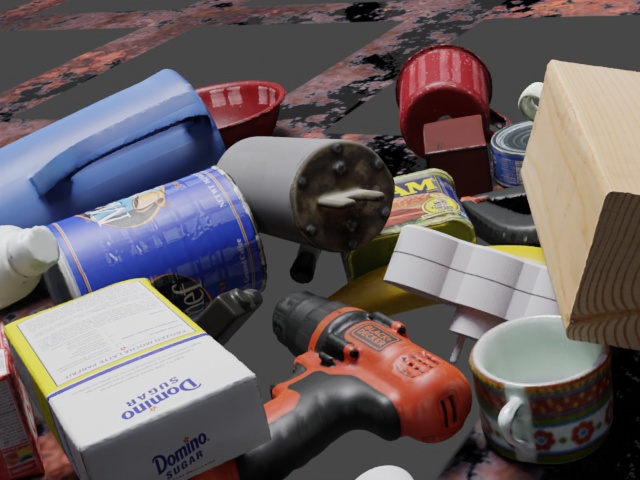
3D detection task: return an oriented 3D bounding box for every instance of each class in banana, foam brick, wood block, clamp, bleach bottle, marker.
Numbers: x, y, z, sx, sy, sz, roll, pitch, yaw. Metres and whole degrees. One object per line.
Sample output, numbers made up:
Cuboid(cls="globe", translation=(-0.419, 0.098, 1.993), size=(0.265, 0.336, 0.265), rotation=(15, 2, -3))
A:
Cuboid(cls="banana", translation=(0.099, 0.031, 0.724), size=(0.198, 0.037, 0.069), rotation=(-2, 26, 20))
Cuboid(cls="foam brick", translation=(0.117, -0.067, 0.909), size=(0.053, 0.051, 0.078), rotation=(-8, 25, 9))
Cuboid(cls="wood block", translation=(0.182, -0.027, 0.625), size=(0.091, 0.090, 0.206), rotation=(8, 28, -1))
Cuboid(cls="clamp", translation=(0.201, -0.020, 0.776), size=(0.210, 0.036, 0.164), rotation=(9, 33, 46))
Cuboid(cls="bleach bottle", translation=(-0.284, 0.049, 0.731), size=(0.251, 0.068, 0.102), rotation=(-22, 13, 26))
Cuboid(cls="marker", translation=(-0.006, 0.001, 0.857), size=(0.020, 0.020, 0.121), rotation=(-6, 26, 13))

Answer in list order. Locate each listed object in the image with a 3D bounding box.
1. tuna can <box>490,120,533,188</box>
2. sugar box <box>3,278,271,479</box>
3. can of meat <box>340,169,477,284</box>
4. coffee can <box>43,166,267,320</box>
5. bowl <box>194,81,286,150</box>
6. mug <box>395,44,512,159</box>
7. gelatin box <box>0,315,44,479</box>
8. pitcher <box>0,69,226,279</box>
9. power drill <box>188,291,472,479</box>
Cuboid(cls="tuna can", translation=(0.189, -0.075, 0.912), size=(0.086, 0.034, 0.086), rotation=(-10, 25, 4))
Cuboid(cls="sugar box", translation=(-0.105, 0.076, 0.577), size=(0.093, 0.048, 0.176), rotation=(-21, 25, -20))
Cuboid(cls="can of meat", translation=(0.061, -0.004, 0.795), size=(0.102, 0.057, 0.084), rotation=(-13, 27, 0))
Cuboid(cls="coffee can", translation=(-0.123, 0.016, 0.778), size=(0.140, 0.103, 0.103), rotation=(-21, 26, -21))
Cuboid(cls="bowl", translation=(-0.109, -0.113, 1.101), size=(0.162, 0.055, 0.162), rotation=(-10, 25, 4))
Cuboid(cls="mug", translation=(0.125, -0.118, 0.987), size=(0.117, 0.093, 0.081), rotation=(24, 30, -9))
Cuboid(cls="gelatin box", translation=(-0.200, 0.099, 0.672), size=(0.030, 0.073, 0.089), rotation=(-17, 24, -13))
Cuboid(cls="pitcher", translation=(-0.204, -0.048, 0.913), size=(0.242, 0.149, 0.145), rotation=(-28, 40, -24))
Cuboid(cls="power drill", translation=(-0.032, 0.094, 0.625), size=(0.187, 0.057, 0.185), rotation=(-25, 24, -24))
